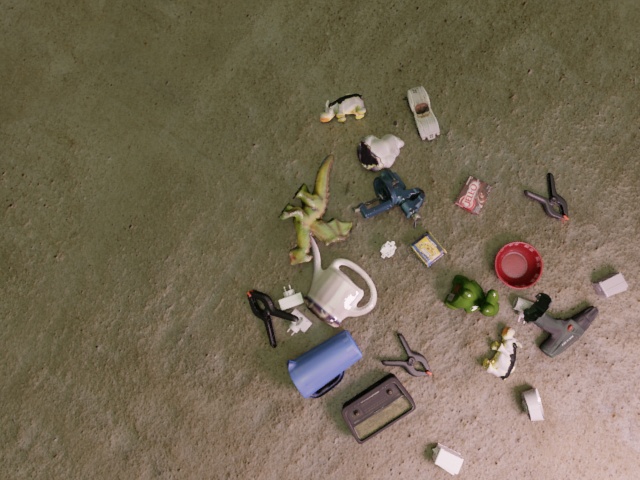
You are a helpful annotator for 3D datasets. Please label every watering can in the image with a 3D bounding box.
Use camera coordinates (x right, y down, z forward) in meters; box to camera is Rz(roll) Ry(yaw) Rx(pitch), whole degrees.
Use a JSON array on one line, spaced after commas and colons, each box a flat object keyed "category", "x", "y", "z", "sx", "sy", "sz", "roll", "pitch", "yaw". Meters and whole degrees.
[{"category": "watering can", "x": 0.028, "y": 0.150, "z": 1.776, "sx": 0.351, "sy": 0.103, "sz": 0.225, "roll": 38, "pitch": 85, "yaw": 19}]

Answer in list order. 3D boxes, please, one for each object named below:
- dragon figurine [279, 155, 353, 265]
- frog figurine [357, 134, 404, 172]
[{"category": "dragon figurine", "x": 0.005, "y": -0.091, "z": 1.801, "sx": 0.242, "sy": 0.121, "sz": 0.415, "roll": 39, "pitch": 74, "yaw": -1}, {"category": "frog figurine", "x": 0.213, "y": -0.321, "z": 1.828, "sx": 0.138, "sy": 0.120, "sz": 0.162, "roll": 41, "pitch": 52, "yaw": 15}]
